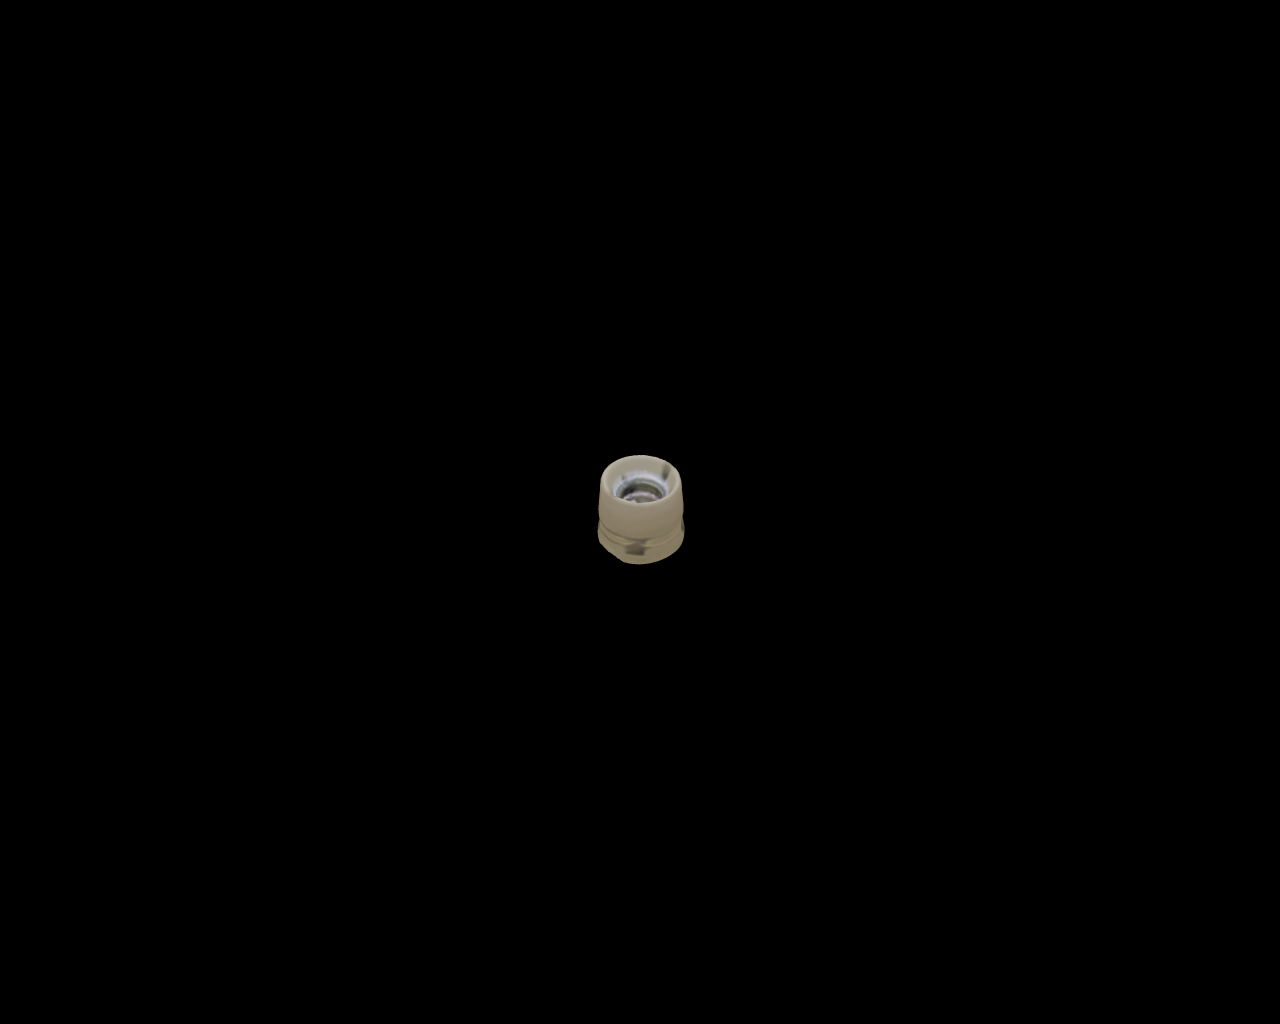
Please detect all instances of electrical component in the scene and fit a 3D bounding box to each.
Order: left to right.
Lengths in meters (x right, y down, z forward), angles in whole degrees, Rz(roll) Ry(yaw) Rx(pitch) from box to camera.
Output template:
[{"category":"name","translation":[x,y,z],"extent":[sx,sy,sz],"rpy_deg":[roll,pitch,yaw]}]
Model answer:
[{"category":"electrical component","translation":[0.001,-0.003,0.650],"extent":[0.055,0.047,0.055],"rpy_deg":[0,41,0]}]
